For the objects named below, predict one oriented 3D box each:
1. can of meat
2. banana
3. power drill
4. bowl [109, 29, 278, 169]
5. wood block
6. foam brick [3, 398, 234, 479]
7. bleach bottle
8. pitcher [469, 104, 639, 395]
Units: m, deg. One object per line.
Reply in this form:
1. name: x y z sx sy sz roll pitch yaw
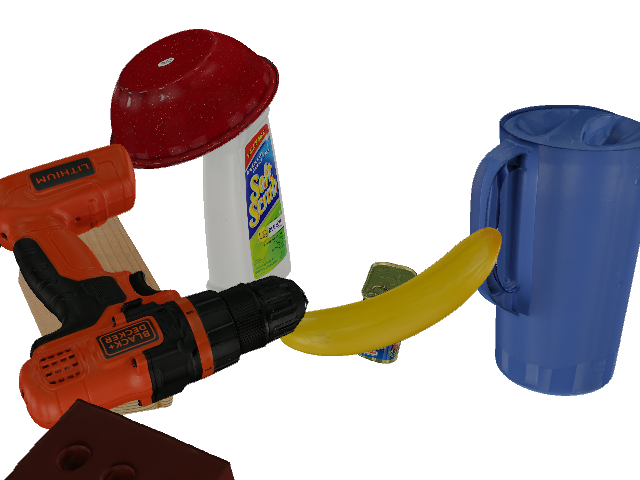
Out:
1. can of meat: 0.077 0.087 1.278 0.057 0.084 0.102 12 26 7
2. banana: 0.052 0.042 0.777 0.197 0.070 0.037 -18 -35 -9
3. power drill: -0.124 0.019 0.693 0.184 0.057 0.188 -19 51 -22
4. bowl: -0.119 -0.132 0.910 0.162 0.055 0.162 -17 37 13
5. wood block: -0.209 0.059 0.991 0.090 0.091 0.206 -6 36 -30
6. foam brick: -0.078 0.110 0.428 0.078 0.051 0.052 17 43 22
7. bleach bottle: -0.086 -0.066 1.117 0.068 0.251 0.102 10 29 30
8. pitcher: 0.206 0.011 0.932 0.149 0.243 0.145 5 23 11
